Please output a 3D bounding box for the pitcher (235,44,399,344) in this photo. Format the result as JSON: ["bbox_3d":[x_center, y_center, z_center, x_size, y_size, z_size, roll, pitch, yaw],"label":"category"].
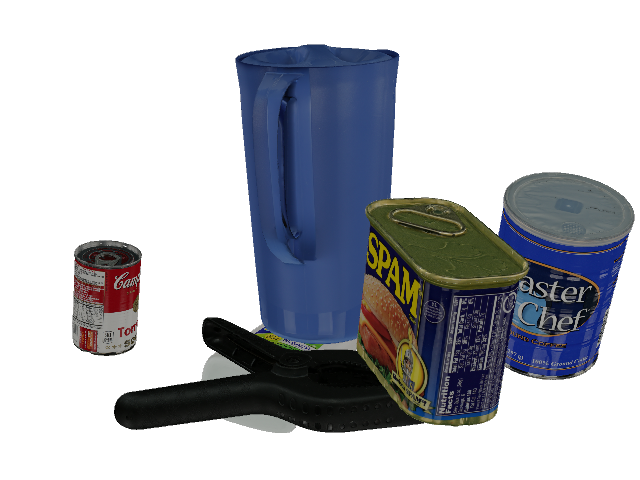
[{"bbox_3d":[-0.005,-0.038,0.890,0.149,0.243,0.145,-9,18,-23],"label":"pitcher"}]

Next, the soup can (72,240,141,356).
[{"bbox_3d":[-0.222,0.060,1.103,0.068,0.102,0.068,6,21,-2],"label":"soup can"}]

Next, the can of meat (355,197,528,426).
[{"bbox_3d":[0.058,0.035,0.548,0.057,0.084,0.102,-3,24,-19],"label":"can of meat"}]

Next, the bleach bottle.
[{"bbox_3d":[-0.020,0.104,1.079,0.103,0.068,0.250,14,22,17],"label":"bleach bottle"}]

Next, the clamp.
[{"bbox_3d":[-0.022,0.097,0.764,0.210,0.036,0.164,3,19,10],"label":"clamp"}]

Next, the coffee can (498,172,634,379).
[{"bbox_3d":[0.193,0.029,0.883,0.103,0.140,0.103,3,34,-2],"label":"coffee can"}]
